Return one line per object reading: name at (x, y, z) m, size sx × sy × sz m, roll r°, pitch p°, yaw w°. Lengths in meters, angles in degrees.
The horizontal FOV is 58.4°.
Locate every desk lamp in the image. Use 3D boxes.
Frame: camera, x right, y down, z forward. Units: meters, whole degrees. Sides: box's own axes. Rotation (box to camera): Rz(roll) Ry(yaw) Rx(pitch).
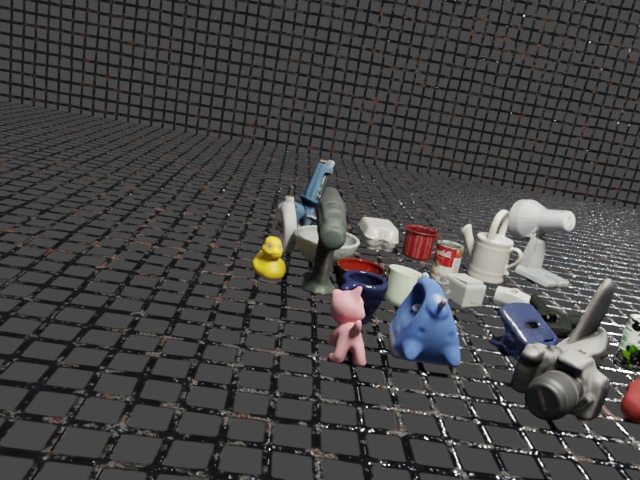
desk lamp at (0.628, 0.003, 1.629) m, size 0.118 × 0.213 × 0.202 m, roll 0°, pitch 20°, yaw -32°

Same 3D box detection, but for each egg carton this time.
egg carton at (0.169, -0.018, 1.671) m, size 0.107 × 0.069 × 0.150 m, roll 7°, pitch 17°, yaw -11°

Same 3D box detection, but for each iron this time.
iron at (0.193, 0.132, 1.067) m, size 0.118 × 0.141 × 0.258 m, roll 9°, pitch 17°, yaw -4°

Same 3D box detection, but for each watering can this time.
watering can at (0.458, 0.010, 1.537) m, size 0.172 × 0.194 × 0.101 m, roll 15°, pitch 17°, yaw 14°

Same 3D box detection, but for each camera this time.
camera at (0.379, 0.228, 0.933) m, size 0.137 × 0.101 × 0.142 m, roll -7°, pitch 24°, yaw -45°

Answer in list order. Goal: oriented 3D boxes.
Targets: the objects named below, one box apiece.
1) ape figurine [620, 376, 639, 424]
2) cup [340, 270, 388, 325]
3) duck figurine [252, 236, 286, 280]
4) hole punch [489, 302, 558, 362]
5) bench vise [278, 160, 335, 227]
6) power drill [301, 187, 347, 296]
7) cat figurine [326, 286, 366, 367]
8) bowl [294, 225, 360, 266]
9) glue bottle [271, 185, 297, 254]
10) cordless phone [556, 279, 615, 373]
ape figurine at (0.545, 0.257, 0.954) m, size 0.076 × 0.092 × 0.077 m, roll 6°, pitch 17°, yaw -14°
cup at (0.073, 0.119, 1.117) m, size 0.091 × 0.095 × 0.118 m, roll 22°, pitch 20°, yaw 35°
duck figurine at (-0.112, 0.033, 1.305) m, size 0.078 × 0.086 × 0.104 m, roll 4°, pitch 18°, yaw -22°
hole punch at (0.406, 0.181, 1.123) m, size 0.109 × 0.091 × 0.100 m, roll -2°, pitch 20°, yaw -35°
bench vise at (-0.018, -0.117, 1.621) m, size 0.121 × 0.220 × 0.208 m, roll 18°, pitch 18°, yaw 24°
power drill at (0.012, 0.005, 1.258) m, size 0.075 × 0.208 × 0.229 m, roll 8°, pitch 17°, yaw -7°
cat figurine at (0.051, 0.139, 0.998) m, size 0.067 × 0.118 × 0.127 m, roll 7°, pitch 17°, yaw -10°
bowl at (0.012, 0.022, 1.435) m, size 0.167 × 0.075 × 0.167 m, roll 10°, pitch 17°, yaw -3°
glue bottle at (-0.086, -0.057, 1.462) m, size 0.037 × 0.173 × 0.077 m, roll -4°, pitch 22°, yaw -40°
cordless phone at (0.496, 0.166, 1.062) m, size 0.094 × 0.185 × 0.148 m, roll 17°, pitch 18°, yaw 21°
